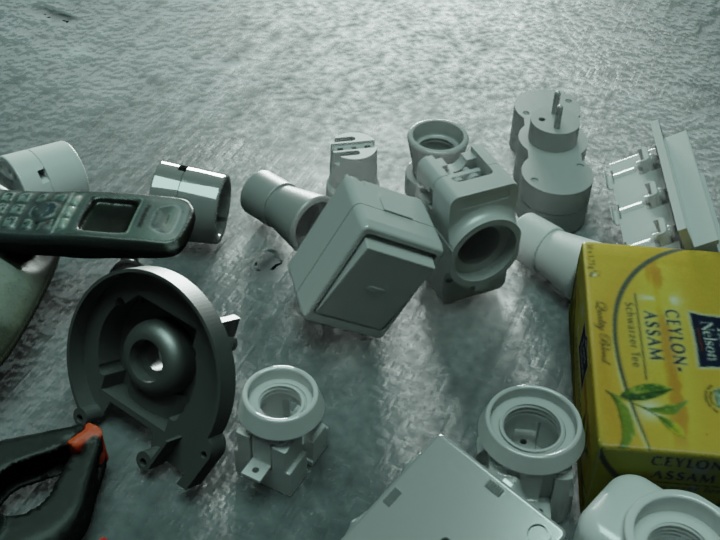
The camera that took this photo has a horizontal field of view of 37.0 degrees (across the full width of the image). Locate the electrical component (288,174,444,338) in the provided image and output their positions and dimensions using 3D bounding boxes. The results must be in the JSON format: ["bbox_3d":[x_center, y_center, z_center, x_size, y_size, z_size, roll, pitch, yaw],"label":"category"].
[{"bbox_3d":[0.000,0.000,0.681,0.062,0.096,0.061,16,34,-29],"label":"electrical component"}]

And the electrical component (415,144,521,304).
[{"bbox_3d":[0.070,-0.027,0.711,0.050,0.089,0.055,-15,44,-19],"label":"electrical component"}]

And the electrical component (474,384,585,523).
[{"bbox_3d":[0.092,0.101,0.592,0.058,0.057,0.078,4,41,2],"label":"electrical component"}]

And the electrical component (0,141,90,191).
[{"bbox_3d":[-0.225,-0.062,0.767,0.047,0.055,0.055,-25,48,-32],"label":"electrical component"}]

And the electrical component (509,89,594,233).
[{"bbox_3d":[0.144,-0.097,0.805,0.052,0.073,0.138,3,41,1],"label":"electrical component"}]

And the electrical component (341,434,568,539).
[{"bbox_3d":[0.046,0.142,0.529,0.100,0.048,0.099,36,73,32],"label":"electrical component"}]

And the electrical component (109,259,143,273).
[{"bbox_3d":[-0.149,0.019,0.688,0.040,0.040,0.078,-4,42,-6],"label":"electrical component"}]

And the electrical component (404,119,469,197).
[{"bbox_3d":[0.056,-0.076,0.792,0.045,0.055,0.045,1,41,-1],"label":"electrical component"}]

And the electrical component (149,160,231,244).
[{"bbox_3d":[-0.119,-0.046,0.753,0.047,0.055,0.055,9,42,3],"label":"electrical component"}]

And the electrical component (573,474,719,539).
[{"bbox_3d":[0.155,0.150,0.537,0.095,0.059,0.054,32,50,29],"label":"electrical component"}]

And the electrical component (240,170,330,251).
[{"bbox_3d":[-0.054,-0.044,0.764,0.044,0.044,0.065,-32,47,-32],"label":"electrical component"}]

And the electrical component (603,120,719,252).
[{"bbox_3d":[0.210,-0.034,0.739,0.063,0.078,0.121,-20,37,20],"label":"electrical component"}]

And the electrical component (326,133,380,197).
[{"bbox_3d":[-0.005,-0.073,0.793,0.040,0.046,0.040,1,42,-1],"label":"electrical component"}]

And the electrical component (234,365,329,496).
[{"bbox_3d":[-0.044,0.087,0.603,0.048,0.055,0.066,20,45,20],"label":"electrical component"}]

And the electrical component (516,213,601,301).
[{"bbox_3d":[0.132,-0.012,0.734,0.044,0.044,0.065,-29,45,-30],"label":"electrical component"}]
